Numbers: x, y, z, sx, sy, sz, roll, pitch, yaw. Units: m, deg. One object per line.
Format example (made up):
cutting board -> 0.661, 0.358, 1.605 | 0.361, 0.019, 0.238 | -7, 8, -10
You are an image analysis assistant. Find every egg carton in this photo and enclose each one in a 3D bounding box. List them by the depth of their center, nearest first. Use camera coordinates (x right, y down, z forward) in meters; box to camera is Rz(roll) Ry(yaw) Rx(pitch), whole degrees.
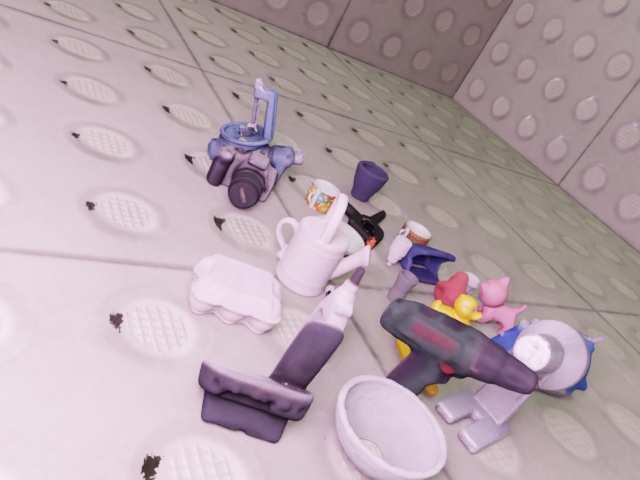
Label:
egg carton -> -0.130, 0.084, 0.898 | 0.151, 0.069, 0.107 | 21, 28, -18

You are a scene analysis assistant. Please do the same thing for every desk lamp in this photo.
desk lamp -> 0.331, 0.231, 0.949 | 0.204, 0.213, 0.117 | -2, 41, -47

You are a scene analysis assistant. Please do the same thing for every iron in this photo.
iron -> 0.454, 0.219, 1.174 | 0.259, 0.141, 0.118 | 20, 28, -20

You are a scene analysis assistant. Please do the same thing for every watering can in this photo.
watering can -> 0.010, 0.003, 1.040 | 0.173, 0.194, 0.100 | 17, 29, -24

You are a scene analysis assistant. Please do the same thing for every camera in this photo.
camera -> -0.163, -0.135, 1.208 | 0.143, 0.100, 0.137 | 25, 27, -10

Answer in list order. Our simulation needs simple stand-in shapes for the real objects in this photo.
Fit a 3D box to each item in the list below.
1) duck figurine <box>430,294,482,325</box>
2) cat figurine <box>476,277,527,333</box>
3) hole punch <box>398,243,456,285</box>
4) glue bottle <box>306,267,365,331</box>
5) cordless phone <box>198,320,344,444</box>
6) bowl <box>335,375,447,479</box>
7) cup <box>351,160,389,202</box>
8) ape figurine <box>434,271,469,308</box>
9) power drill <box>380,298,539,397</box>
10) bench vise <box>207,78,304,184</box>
duck figurine -> 0.285, 0.148, 1.187 | 0.104, 0.086, 0.077 | 31, 27, 2
cat figurine -> 0.400, 0.139, 1.283 | 0.128, 0.117, 0.067 | 29, 27, -2
hole punch -> 0.241, 0.038, 1.326 | 0.109, 0.091, 0.101 | 12, 32, -32
glue bottle -> 0.025, 0.111, 0.893 | 0.037, 0.173, 0.078 | 18, 29, -23
cordless phone -> -0.063, 0.153, 0.718 | 0.148, 0.185, 0.094 | 20, 28, -19
bowl -> 0.085, 0.272, 0.786 | 0.168, 0.074, 0.167 | 24, 27, -13
cup -> 0.124, -0.158, 1.542 | 0.092, 0.095, 0.117 | 24, 27, -12
ape figurine -> 0.296, 0.108, 1.260 | 0.077, 0.092, 0.076 | 34, 27, 8
power drill -> 0.169, 0.201, 0.843 | 0.229, 0.208, 0.076 | 37, 28, 14
bench vise -> -0.128, -0.248, 1.306 | 0.208, 0.219, 0.121 | 11, 33, -34
